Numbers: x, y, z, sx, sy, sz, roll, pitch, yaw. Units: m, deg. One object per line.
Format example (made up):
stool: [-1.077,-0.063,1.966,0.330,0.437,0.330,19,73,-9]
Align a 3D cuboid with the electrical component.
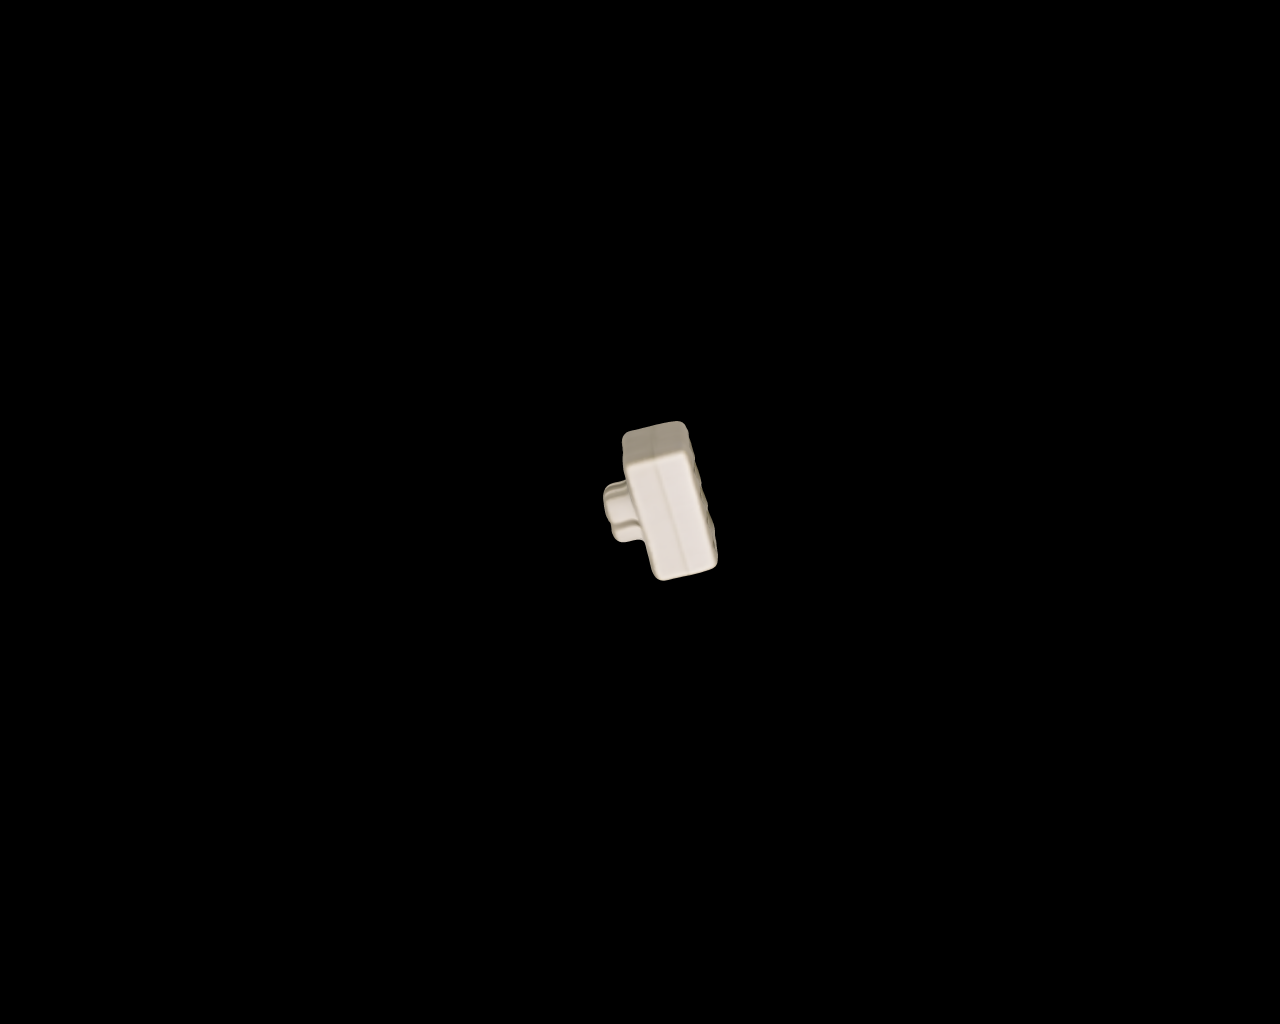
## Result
electrical component: [0.001,-0.003,0.650,0.076,0.083,0.047,-13,28,7]
